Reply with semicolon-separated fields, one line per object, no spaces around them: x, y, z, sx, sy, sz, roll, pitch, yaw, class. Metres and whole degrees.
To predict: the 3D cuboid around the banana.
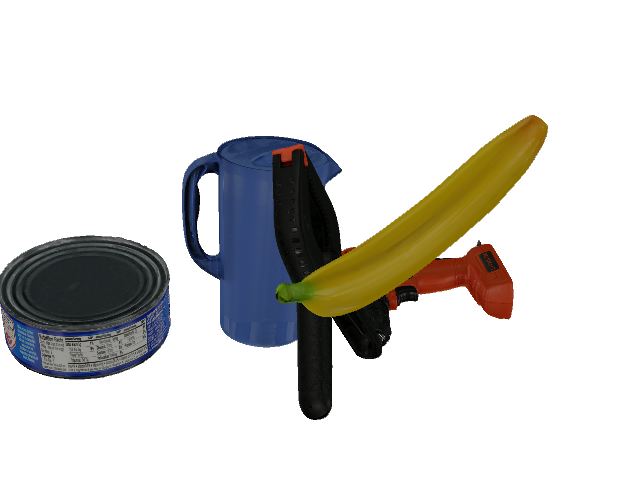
0.062;-0.006;0.670;0.197;0.037;0.069;-36;-12;-6;banana

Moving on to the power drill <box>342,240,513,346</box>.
0.113;0.058;1.182;0.187;0.057;0.184;-3;28;-5;power drill

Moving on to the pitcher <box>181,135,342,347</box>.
-0.074;0.002;1.293;0.149;0.243;0.144;17;25;28;pitcher

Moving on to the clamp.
0.002;0.026;0.872;0.036;0.210;0.164;-12;1;20;clamp

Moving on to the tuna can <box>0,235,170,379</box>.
-0.120;0.033;0.547;0.086;0.034;0.086;1;31;-1;tuna can
